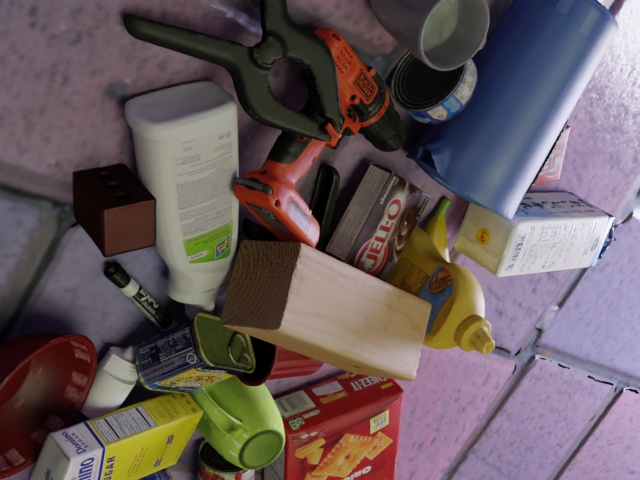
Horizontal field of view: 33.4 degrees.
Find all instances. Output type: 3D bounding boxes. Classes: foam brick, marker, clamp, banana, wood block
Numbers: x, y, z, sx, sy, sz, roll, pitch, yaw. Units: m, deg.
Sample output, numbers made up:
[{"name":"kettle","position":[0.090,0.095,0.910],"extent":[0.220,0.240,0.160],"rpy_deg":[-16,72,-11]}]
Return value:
[{"name":"foam brick","position":[-0.188,-0.028,0.977],"extent":[0.052,0.078,0.051],"rpy_deg":[-15,126,-29]},{"name":"marker","position":[-0.181,0.060,1.084],"extent":[0.020,0.020,0.121],"rpy_deg":[-41,134,-4]},{"name":"clamp","position":[-0.060,-0.165,0.946],"extent":[0.164,0.036,0.210],"rpy_deg":[-34,103,-5]},{"name":"clamp","position":[-0.008,0.001,1.151],"extent":[0.120,0.039,0.171],"rpy_deg":[-37,137,-9]},{"name":"banana","position":[0.156,0.040,1.290],"extent":[0.069,0.037,0.197],"rpy_deg":[-33,133,-11]},{"name":"wood block","position":[0.010,0.075,1.092],"extent":[0.205,0.091,0.090],"rpy_deg":[26,73,-42]}]

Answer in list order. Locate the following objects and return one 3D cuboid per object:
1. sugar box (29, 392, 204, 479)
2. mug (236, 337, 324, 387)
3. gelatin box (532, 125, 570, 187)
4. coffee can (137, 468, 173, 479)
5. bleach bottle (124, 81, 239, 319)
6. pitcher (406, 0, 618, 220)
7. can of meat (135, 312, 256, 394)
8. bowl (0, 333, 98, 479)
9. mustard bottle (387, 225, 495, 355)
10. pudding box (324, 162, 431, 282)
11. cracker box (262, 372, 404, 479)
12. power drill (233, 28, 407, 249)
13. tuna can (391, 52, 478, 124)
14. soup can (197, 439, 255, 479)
[{"name":"sugar box","position":[-0.210,0.217,1.103],"extent":[0.175,0.048,0.093],"rpy_deg":[-17,143,-49]},{"name":"mug","position":[-0.051,0.116,1.173],"extent":[0.081,0.093,0.117],"rpy_deg":[0,151,-40]},{"name":"gelatin box","position":[0.249,-0.099,1.263],"extent":[0.089,0.030,0.073],"rpy_deg":[-14,127,-27]},{"name":"coffee can","position":[-0.236,0.300,1.153],"extent":[0.140,0.103,0.103],"rpy_deg":[1,119,-35]},{"name":"bleach bottle","position":[-0.128,-0.024,1.032],"extent":[0.102,0.068,0.251],"rpy_deg":[-20,131,-28]},{"name":"pitcher","position":[0.214,-0.150,1.142],"extent":[0.145,0.149,0.243],"rpy_deg":[31,98,-2]},{"name":"can of meat","position":[-0.130,0.120,1.103],"extent":[0.084,0.057,0.102],"rpy_deg":[-24,158,22]},{"name":"bowl","position":[-0.288,0.147,1.019],"extent":[0.162,0.055,0.162],"rpy_deg":[-48,157,-28]},{"name":"mustard bottle","position":[0.127,0.065,1.178],"extent":[0.058,0.192,0.096],"rpy_deg":[15,111,-41]},{"name":"pudding box","position":[0.063,-0.018,1.162],"extent":[0.089,0.039,0.113],"rpy_deg":[26,90,-55]},{"name":"cracker box","position":[0.014,0.272,1.329],"extent":[0.164,0.072,0.214],"rpy_deg":[-16,129,-25]},{"name":"power drill","position":[0.006,-0.087,1.052],"extent":[0.184,0.057,0.187],"rpy_deg":[44,69,-48]},{"name":"tuna can","position":[0.117,-0.162,1.090],"extent":[0.086,0.086,0.033],"rpy_deg":[-50,136,5]},{"name":"soup can","position":[-0.111,0.286,1.254],"extent":[0.068,0.069,0.102],"rpy_deg":[-12,126,-28]}]
